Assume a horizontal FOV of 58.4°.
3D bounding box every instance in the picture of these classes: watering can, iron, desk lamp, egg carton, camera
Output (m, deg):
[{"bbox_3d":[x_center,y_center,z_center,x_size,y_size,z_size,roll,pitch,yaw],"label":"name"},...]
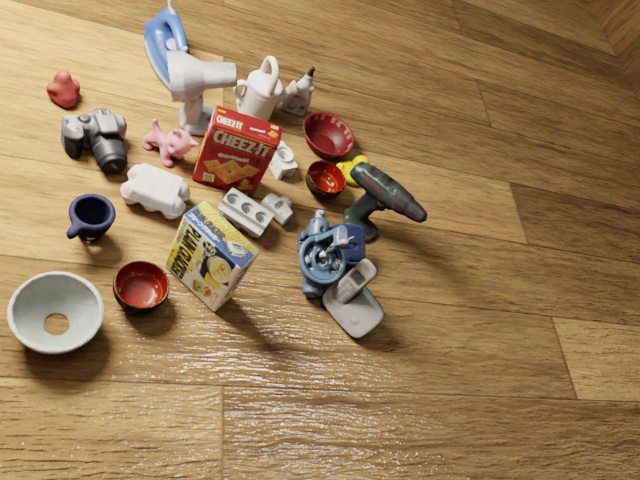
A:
[{"bbox_3d":[-0.147,-0.421,1.574,0.173,0.193,0.101,-23,72,-36],"label":"watering can"},{"bbox_3d":[-0.388,-0.518,1.547,0.119,0.141,0.258,-11,65,-32],"label":"iron"},{"bbox_3d":[-0.302,-0.374,1.452,0.204,0.213,0.118,3,59,-26],"label":"desk lamp"},{"bbox_3d":[-0.381,-0.113,1.335,0.150,0.069,0.107,21,53,-14],"label":"egg carton"},{"bbox_3d":[-0.509,-0.227,1.323,0.143,0.100,0.136,-12,66,-32],"label":"camera"}]

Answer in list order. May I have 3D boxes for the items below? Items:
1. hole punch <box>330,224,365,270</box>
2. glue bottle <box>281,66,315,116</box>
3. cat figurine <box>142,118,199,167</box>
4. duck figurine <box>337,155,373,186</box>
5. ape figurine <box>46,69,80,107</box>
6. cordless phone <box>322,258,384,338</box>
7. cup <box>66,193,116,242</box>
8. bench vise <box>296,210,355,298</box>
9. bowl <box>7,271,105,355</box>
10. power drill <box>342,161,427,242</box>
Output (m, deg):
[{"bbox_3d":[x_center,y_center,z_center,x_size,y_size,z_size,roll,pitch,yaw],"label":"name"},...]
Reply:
[{"bbox_3d":[0.067,0.019,1.466,0.109,0.091,0.101,1,59,-27],"label":"hole punch"},{"bbox_3d":[-0.050,-0.432,1.645,0.078,0.173,0.037,15,54,-18],"label":"glue bottle"},{"bbox_3d":[-0.364,-0.245,1.398,0.128,0.117,0.067,40,50,1],"label":"cat figurine"},{"bbox_3d":[0.102,-0.208,1.634,0.105,0.086,0.077,9,56,-22],"label":"duck figurine"},{"bbox_3d":[-0.611,-0.370,1.368,0.078,0.092,0.076,-7,63,-31],"label":"ape figurine"},{"bbox_3d":[0.099,0.134,1.347,0.147,0.185,0.094,47,51,7],"label":"cordless phone"},{"bbox_3d":[-0.491,-0.029,1.207,0.092,0.094,0.118,34,51,-3],"label":"cup"},{"bbox_3d":[0.002,0.006,1.358,0.122,0.219,0.207,-5,62,-29],"label":"bench vise"},{"bbox_3d":[-0.504,0.150,1.098,0.168,0.074,0.167,13,55,-19],"label":"bowl"},{"bbox_3d":[0.153,-0.088,1.503,0.229,0.208,0.076,46,51,7],"label":"power drill"}]
